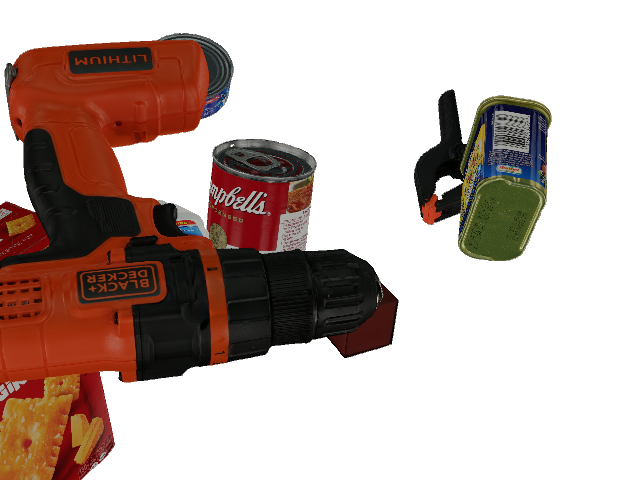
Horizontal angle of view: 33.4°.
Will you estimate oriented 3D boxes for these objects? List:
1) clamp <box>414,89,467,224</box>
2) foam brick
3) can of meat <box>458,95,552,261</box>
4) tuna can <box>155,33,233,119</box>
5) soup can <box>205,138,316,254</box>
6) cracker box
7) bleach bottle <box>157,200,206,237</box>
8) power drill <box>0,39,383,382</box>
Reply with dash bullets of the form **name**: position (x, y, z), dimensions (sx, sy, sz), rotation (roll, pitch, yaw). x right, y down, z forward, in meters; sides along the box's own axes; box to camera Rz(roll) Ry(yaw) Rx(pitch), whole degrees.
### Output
- **clamp**: position (0.140, -0.088, 1.089), dimensions (0.120, 0.039, 0.171), rotation (28, 55, 28)
- **foam brick**: position (0.027, 0.060, 0.966), dimensions (0.052, 0.051, 0.078), rotation (-14, 36, -27)
- **can of meat**: position (0.140, -0.045, 0.818), dimensions (0.057, 0.084, 0.102), rotation (10, -37, 1)
- **tuna can**: position (-0.128, -0.157, 1.027), dimensions (0.086, 0.086, 0.034), rotation (0, -34, -12)
- **soup can**: position (-0.043, -0.009, 0.710), dimensions (0.068, 0.102, 0.068), rotation (7, 25, -3)
- **cracker box**: position (-0.233, 0.107, 0.746), dimensions (0.072, 0.214, 0.164), rotation (16, 38, 28)
- **bleach bottle**: position (-0.157, 0.022, 1.109), dimensions (0.102, 0.068, 0.251), rotation (-5, 27, -17)
- **power drill**: position (-0.077, -0.020, 0.515), dimensions (0.184, 0.188, 0.057), rotation (-5, -42, -14)
